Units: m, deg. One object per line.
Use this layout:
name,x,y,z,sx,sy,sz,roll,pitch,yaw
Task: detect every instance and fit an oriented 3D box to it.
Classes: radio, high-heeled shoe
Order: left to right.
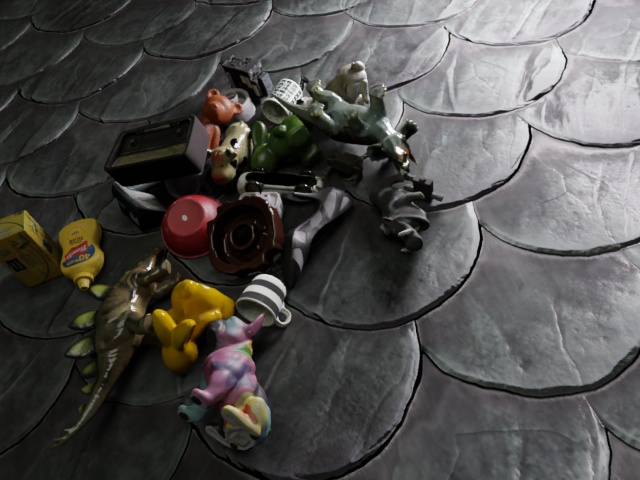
radio,-0.372,-0.205,1.241,0.230,0.073,0.131,-6,56,20
high-heeled shoe,-0.002,-0.004,1.163,0.145,0.086,0.248,12,72,-17

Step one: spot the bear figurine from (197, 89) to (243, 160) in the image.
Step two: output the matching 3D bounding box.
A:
bear figurine,-0.288,-0.295,1.374,0.120,0.132,0.196,34,88,-4

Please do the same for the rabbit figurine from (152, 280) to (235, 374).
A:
rabbit figurine,-0.250,0.172,1.033,0.122,0.162,0.173,15,75,9

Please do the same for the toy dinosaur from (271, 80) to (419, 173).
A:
toy dinosaur,0.072,-0.275,1.275,0.405,0.192,0.131,25,72,38

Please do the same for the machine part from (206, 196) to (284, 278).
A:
machine part,-0.159,-0.007,1.148,0.180,0.056,0.179,-6,75,20

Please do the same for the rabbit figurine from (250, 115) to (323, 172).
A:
rabbit figurine,-0.109,-0.227,1.311,0.170,0.121,0.159,-38,60,2

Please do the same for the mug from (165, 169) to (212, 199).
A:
mug,-0.310,-0.148,1.313,0.109,0.080,0.107,32,25,-10

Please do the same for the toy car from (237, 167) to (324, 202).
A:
toy car,-0.092,-0.128,1.255,0.202,0.056,0.073,5,41,5

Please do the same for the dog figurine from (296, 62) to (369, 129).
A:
dog figurine,0.022,-0.365,1.354,0.191,0.172,0.121,-7,41,-1

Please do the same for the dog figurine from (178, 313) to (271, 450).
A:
dog figurine,-0.142,0.238,0.967,0.191,0.108,0.219,31,45,0

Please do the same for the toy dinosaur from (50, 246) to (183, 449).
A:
toy dinosaur,-0.398,0.180,1.078,0.199,0.104,0.472,-11,42,14

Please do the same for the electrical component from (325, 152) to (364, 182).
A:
electrical component,0.060,-0.173,1.276,0.102,0.045,0.078,19,32,22

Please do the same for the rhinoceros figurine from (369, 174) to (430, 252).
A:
rhinoceros figurine,0.169,-0.057,1.141,0.112,0.073,0.190,-23,52,-7

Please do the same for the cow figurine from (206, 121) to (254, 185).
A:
cow figurine,-0.215,-0.213,1.315,0.086,0.127,0.195,2,52,17

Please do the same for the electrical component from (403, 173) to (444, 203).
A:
electrical component,0.226,-0.114,1.176,0.094,0.063,0.021,24,61,26

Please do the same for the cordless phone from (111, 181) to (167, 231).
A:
cordless phone,-0.399,-0.119,1.320,0.184,0.088,0.147,-35,53,-26

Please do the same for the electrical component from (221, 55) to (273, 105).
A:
electrical component,-0.194,-0.443,1.492,0.134,0.114,0.058,26,67,28

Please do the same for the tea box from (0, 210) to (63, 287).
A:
tea box,-0.660,0.023,1.210,0.098,0.169,0.068,-23,52,-3
